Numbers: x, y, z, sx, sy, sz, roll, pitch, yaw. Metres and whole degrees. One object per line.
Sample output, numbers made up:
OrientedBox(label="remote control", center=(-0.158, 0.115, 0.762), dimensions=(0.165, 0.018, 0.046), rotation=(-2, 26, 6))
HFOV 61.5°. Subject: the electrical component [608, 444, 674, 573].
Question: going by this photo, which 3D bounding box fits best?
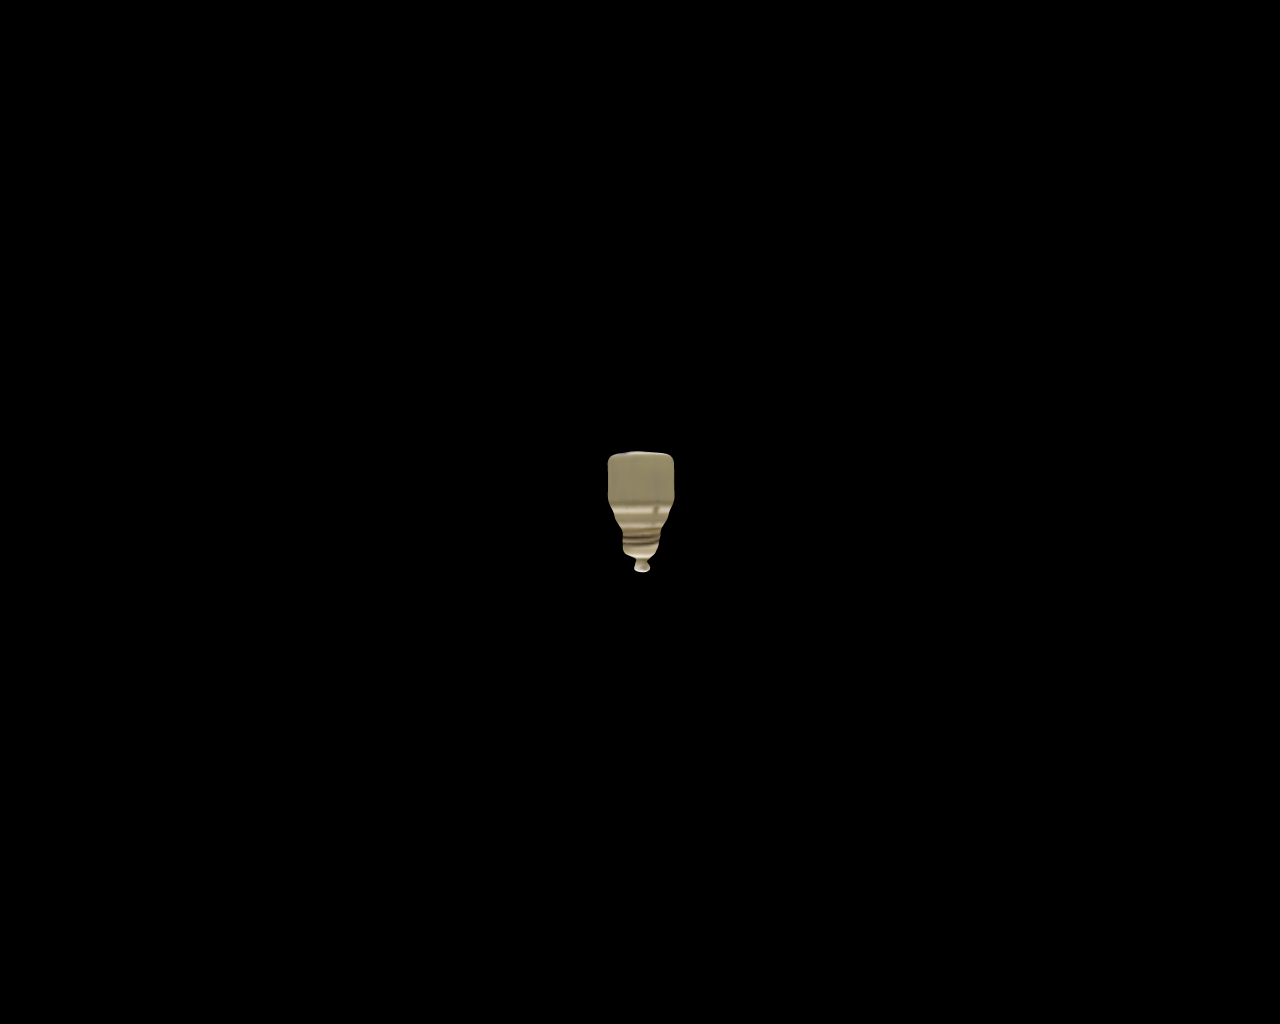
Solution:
OrientedBox(label="electrical component", center=(0.001, -0.003, 0.650), dimensions=(0.040, 0.078, 0.040), rotation=(0, 0, 0))
